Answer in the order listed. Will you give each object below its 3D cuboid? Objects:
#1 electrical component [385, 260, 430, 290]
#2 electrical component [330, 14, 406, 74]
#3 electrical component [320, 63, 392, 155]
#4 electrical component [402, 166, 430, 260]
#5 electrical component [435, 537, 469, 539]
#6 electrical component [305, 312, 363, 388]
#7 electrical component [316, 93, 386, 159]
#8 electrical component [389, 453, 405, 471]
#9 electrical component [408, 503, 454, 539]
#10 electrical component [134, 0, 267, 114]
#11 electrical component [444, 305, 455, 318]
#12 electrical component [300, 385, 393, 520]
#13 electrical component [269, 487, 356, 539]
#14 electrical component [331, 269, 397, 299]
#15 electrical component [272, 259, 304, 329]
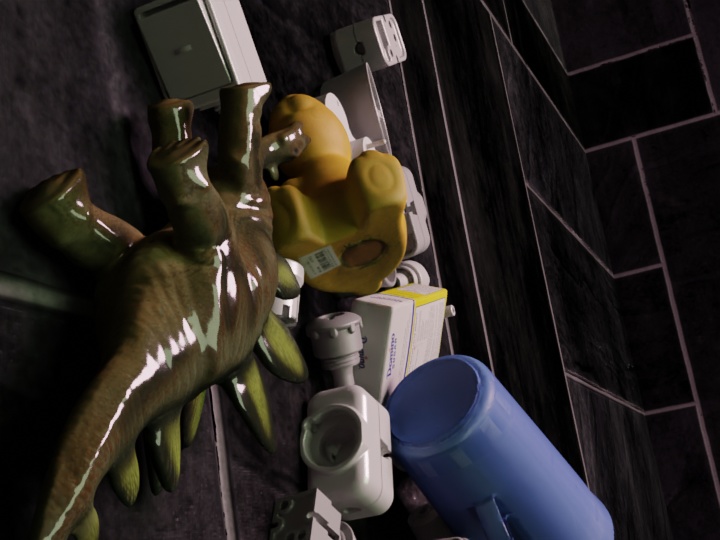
[{"bbox_3d":[0.044,0.013,1.113,0.062,0.043,0.043,-8,83,-68],"label":"electrical component"},{"bbox_3d":[0.007,-0.242,1.171,0.095,0.059,0.053,-44,117,-67],"label":"electrical component"},{"bbox_3d":[0.002,-0.155,1.089,0.099,0.064,0.099,-15,90,-70],"label":"electrical component"},{"bbox_3d":[0.035,-0.058,1.122,0.059,0.054,0.095,-22,97,-70],"label":"electrical component"},{"bbox_3d":[0.038,0.268,0.820,0.108,0.109,0.056,-82,153,-46],"label":"electrical component"},{"bbox_3d":[-0.018,0.068,0.908,0.048,0.048,0.062,-28,109,-69],"label":"electrical component"},{"bbox_3d":[-0.006,-0.103,1.019,0.052,0.074,0.138,-69,139,-58],"label":"electrical component"},{"bbox_3d":[0.057,0.153,1.045,0.077,0.043,0.079,11,65,-68],"label":"electrical component"},{"bbox_3d":[0.073,0.255,1.021,0.065,0.044,0.044,63,23,-17],"label":"electrical component"},{"bbox_3d":[-0.115,-0.155,0.784,0.061,0.062,0.096,-44,117,-67],"label":"electrical component"},{"bbox_3d":[0.069,0.049,1.125,0.035,0.061,0.035,-15,90,-70],"label":"electrical component"},{"bbox_3d":[-0.010,0.144,0.859,0.059,0.054,0.095,48,33,-51],"label":"electrical component"},{"bbox_3d":[-0.033,0.194,0.777,0.055,0.048,0.066,50,31,-34],"label":"electrical component"},{"bbox_3d":[0.000,0.000,0.987,0.045,0.055,0.045,-15,90,-70],"label":"electrical component"},{"bbox_3d":[-0.064,0.019,0.829,0.040,0.040,0.046,43,43,-55],"label":"electrical component"}]
